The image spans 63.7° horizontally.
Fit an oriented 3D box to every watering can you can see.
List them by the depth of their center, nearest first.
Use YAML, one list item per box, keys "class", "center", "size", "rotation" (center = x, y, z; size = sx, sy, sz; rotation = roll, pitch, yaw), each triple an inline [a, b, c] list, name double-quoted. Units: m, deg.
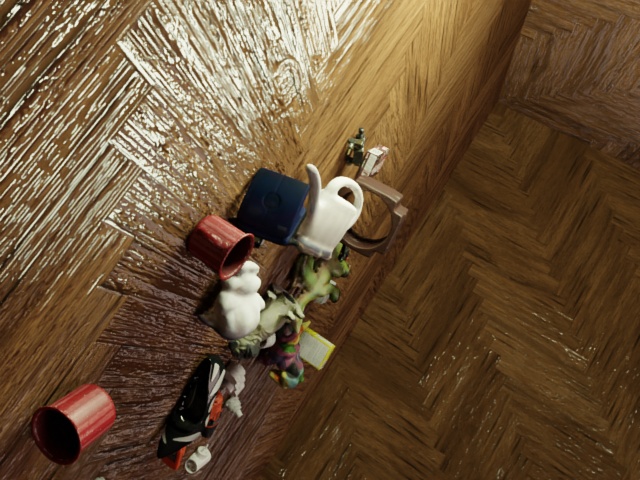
- class: "watering can"
  center: [0.004, -0.065, 1.287]
  size: [0.223, 0.105, 0.345]
  rotation: [-60, 152, 5]

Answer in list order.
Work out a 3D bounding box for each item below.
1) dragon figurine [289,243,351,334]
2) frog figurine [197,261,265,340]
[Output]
- class: "dragon figurine"
  center: [-0.003, 0.081, 1.545]
  size: [0.239, 0.122, 0.414]
  rotation: [48, 60, -66]
- class: "frog figurine"
  center: [-0.164, 0.125, 1.079]
  size: [0.158, 0.125, 0.136]
  rotation: [-50, 146, 11]
